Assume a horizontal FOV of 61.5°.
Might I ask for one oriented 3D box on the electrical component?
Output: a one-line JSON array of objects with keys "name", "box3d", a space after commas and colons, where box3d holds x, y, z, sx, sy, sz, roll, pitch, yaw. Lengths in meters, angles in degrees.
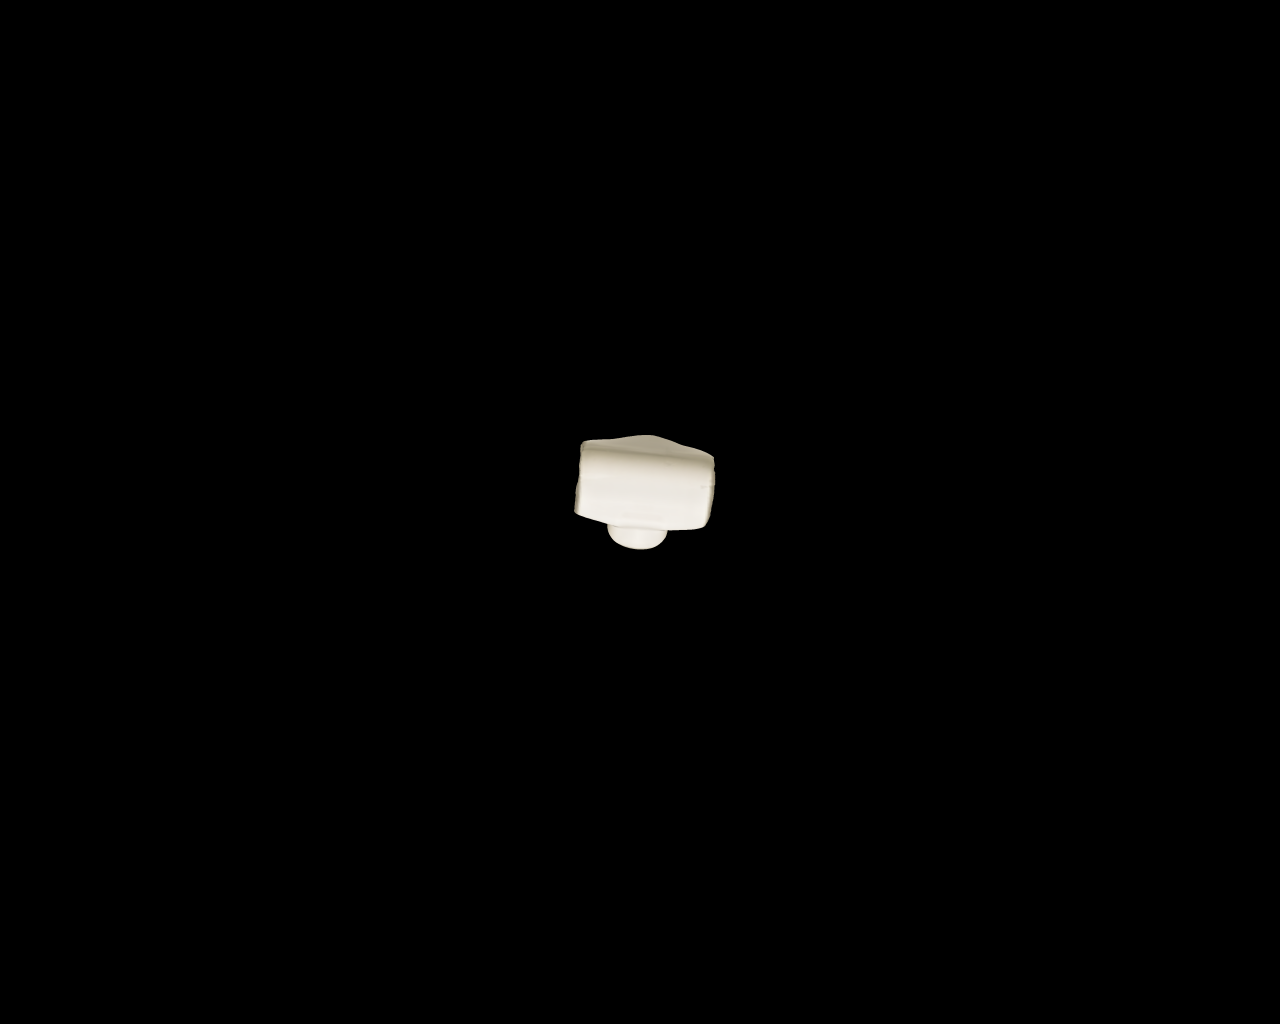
[{"name": "electrical component", "box3d": [0.001, -0.003, 0.650, 0.077, 0.079, 0.043, 5, 37, -4]}]
